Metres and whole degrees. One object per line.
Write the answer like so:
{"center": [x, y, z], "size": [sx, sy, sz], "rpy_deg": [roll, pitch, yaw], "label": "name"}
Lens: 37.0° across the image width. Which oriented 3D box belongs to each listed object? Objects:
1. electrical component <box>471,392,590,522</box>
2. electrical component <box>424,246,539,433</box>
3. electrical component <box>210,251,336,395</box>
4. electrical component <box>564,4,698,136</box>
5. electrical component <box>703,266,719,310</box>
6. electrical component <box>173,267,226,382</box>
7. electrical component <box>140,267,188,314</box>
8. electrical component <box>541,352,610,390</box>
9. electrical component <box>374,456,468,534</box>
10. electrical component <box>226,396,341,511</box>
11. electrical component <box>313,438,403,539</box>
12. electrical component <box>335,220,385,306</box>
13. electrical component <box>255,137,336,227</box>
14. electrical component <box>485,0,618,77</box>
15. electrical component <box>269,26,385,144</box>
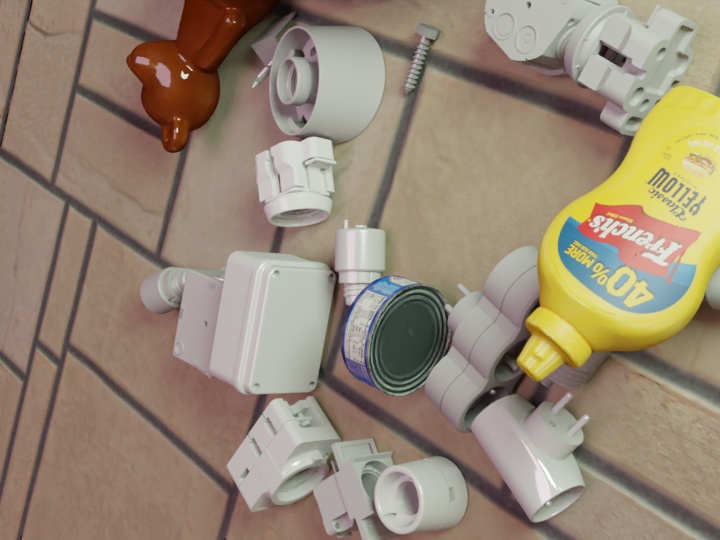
{"center": [0.123, 0.115, 0.725], "size": [0.079, 0.043, 0.077], "rpy_deg": [-52, 54, 30], "label": "electrical component"}
{"center": [0.087, 0.040, 0.759], "size": [0.073, 0.052, 0.138], "rpy_deg": [47, 119, 36], "label": "electrical component"}
{"center": [-0.072, 0.045, 0.900], "size": [0.057, 0.078, 0.113], "rpy_deg": [19, 101, 47], "label": "electrical component"}
{"center": [0.168, -0.134, 0.684], "size": [0.057, 0.058, 0.078], "rpy_deg": [42, 116, 35], "label": "electrical component"}
{"center": [0.216, 0.007, 0.645], "size": [0.061, 0.035, 0.035], "rpy_deg": [8, 94, 48], "label": "electrical component"}
{"center": [-0.121, 0.049, 0.968], "size": [0.100, 0.048, 0.099], "rpy_deg": [19, 101, 44], "label": "electrical component"}
{"center": [-0.177, 0.016, 1.032], "size": [0.078, 0.040, 0.040], "rpy_deg": [-20, 74, 43], "label": "electrical component"}
{"center": [0.144, 0.045, 0.708], "size": [0.043, 0.043, 0.081], "rpy_deg": [52, 122, 33], "label": "electrical component"}
{"center": [0.044, 0.168, 0.799], "size": [0.055, 0.047, 0.055], "rpy_deg": [-3, 86, 45], "label": "electrical component"}
{"center": [-0.063, 0.158, 0.904], "size": [0.089, 0.050, 0.055], "rpy_deg": [-55, 53, 28], "label": "electrical component"}
{"center": [-0.001, 0.178, 0.848], "size": [0.064, 0.042, 0.081], "rpy_deg": [-40, 61, 40], "label": "electrical component"}
{"center": [0.000, 0.000, 0.856], "size": [0.040, 0.040, 0.078], "rpy_deg": [-2, 87, 45], "label": "electrical component"}
{"center": [-0.054, -0.071, 0.902], "size": [0.078, 0.058, 0.057], "rpy_deg": [-20, 71, 43], "label": "electrical component"}
{"center": [0.129, -0.174, 0.729], "size": [0.080, 0.051, 0.080], "rpy_deg": [-3, 86, 45], "label": "electrical component"}
{"center": [-0.032, -0.156, 0.897], "size": [0.099, 0.064, 0.099], "rpy_deg": [2, 92, 59], "label": "electrical component"}
